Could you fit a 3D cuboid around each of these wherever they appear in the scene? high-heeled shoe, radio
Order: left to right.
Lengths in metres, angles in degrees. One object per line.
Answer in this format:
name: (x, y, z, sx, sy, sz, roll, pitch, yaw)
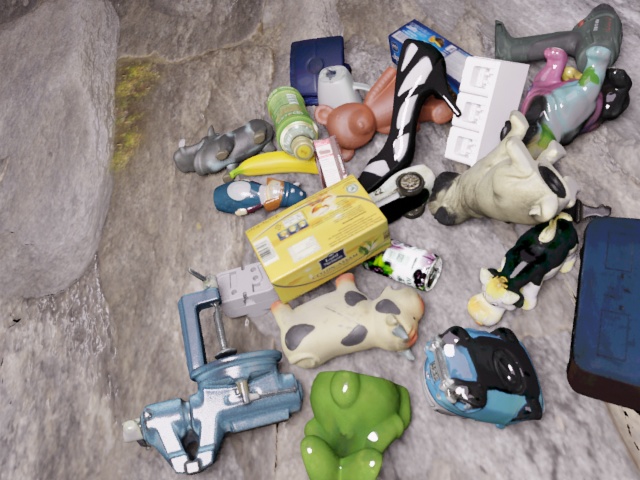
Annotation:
high-heeled shoe: (0.102, -0.182, 0.828, 0.249, 0.086, 0.145, -40, 80, 23)
radio: (0.373, 0.081, 0.635, 0.131, 0.073, 0.229, 8, 56, 23)

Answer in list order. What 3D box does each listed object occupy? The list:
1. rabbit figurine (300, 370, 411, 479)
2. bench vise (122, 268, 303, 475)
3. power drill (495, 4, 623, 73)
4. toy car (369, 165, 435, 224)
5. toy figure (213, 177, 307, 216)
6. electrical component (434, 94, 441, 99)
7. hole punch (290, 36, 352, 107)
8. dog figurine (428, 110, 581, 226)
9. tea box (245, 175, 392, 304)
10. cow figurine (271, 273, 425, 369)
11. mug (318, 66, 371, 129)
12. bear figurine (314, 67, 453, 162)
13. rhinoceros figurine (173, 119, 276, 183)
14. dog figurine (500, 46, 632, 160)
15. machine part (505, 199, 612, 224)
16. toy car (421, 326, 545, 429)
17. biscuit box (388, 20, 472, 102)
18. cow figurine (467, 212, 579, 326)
rabbit figurine: (0.038, 0.236, 0.590, 0.121, 0.159, 0.170, 5, 71, 8)
bench vise: (-0.145, 0.163, 0.688, 0.224, 0.128, 0.240, -14, 69, -3)
power drill: (0.410, -0.347, 0.933, 0.207, 0.085, 0.232, 5, 42, 14)
toy car: (0.085, -0.046, 0.813, 0.202, 0.073, 0.056, -27, 55, -4)
toy figure: (-0.101, -0.073, 0.903, 0.155, 0.058, 0.064, -3, 93, 13)
electrical component: (0.194, -0.296, 0.980, 0.075, 0.047, 0.119, -33, 52, -8)
hole punch: (-0.001, -0.324, 1.037, 0.142, 0.092, 0.116, -2, 58, 12)
dog figurine: (0.225, -0.050, 0.715, 0.190, 0.121, 0.172, -43, 13, 39)
tea box: (-0.001, -0.002, 0.720, 0.170, 0.068, 0.098, -26, 56, -5)
cow figurine: (0.043, 0.112, 0.705, 0.195, 0.085, 0.127, -20, 46, -1)
mug: (0.044, -0.253, 0.957, 0.110, 0.107, 0.081, 2, 57, 21)
bear figurine: (0.100, -0.213, 0.892, 0.196, 0.120, 0.132, -26, 14, -9)
rhinoceros figurine: (-0.175, -0.169, 0.983, 0.190, 0.073, 0.112, -20, 53, 1)
dog figurine: (0.354, -0.166, 0.806, 0.109, 0.191, 0.219, 32, 99, 49)
machine part: (0.325, -0.041, 0.744, 0.139, 0.039, 0.084, 2, 12, 29)
toy car: (0.171, 0.162, 0.612, 0.103, 0.161, 0.109, -45, 45, 41)
biscuit box: (0.200, -0.296, 0.910, 0.059, 0.062, 0.203, -35, 55, -8)
cow figurine: (0.259, 0.039, 0.684, 0.167, 0.098, 0.068, -40, 60, -13)
